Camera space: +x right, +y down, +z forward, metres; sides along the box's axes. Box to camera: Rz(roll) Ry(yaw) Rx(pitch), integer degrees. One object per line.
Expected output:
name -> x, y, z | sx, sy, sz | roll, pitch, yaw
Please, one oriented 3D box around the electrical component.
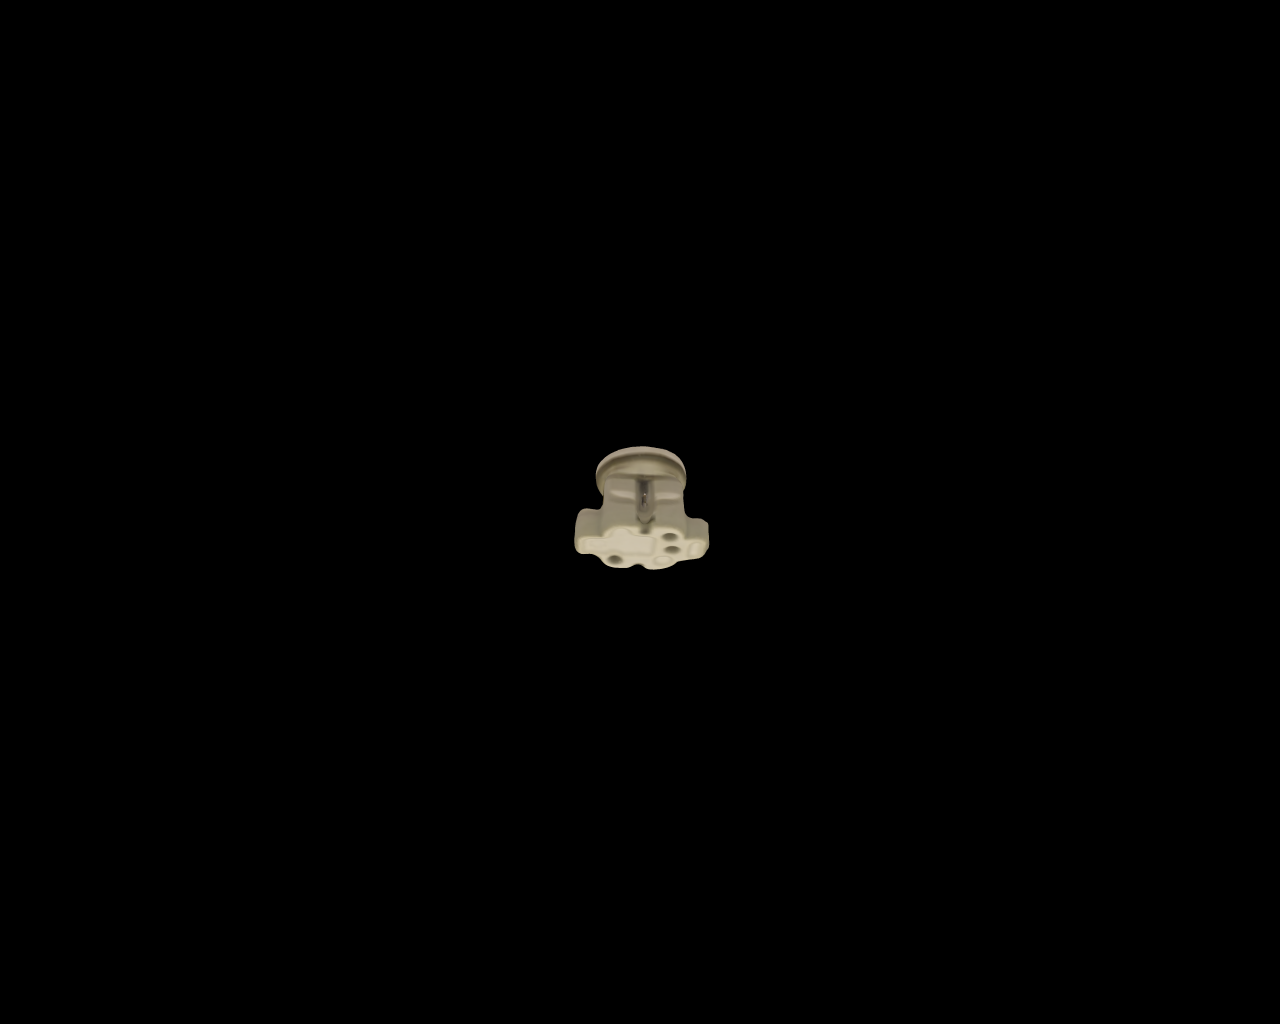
electrical component -> 0.001, -0.003, 0.650 | 0.078, 0.057, 0.058 | 3, -32, -5
